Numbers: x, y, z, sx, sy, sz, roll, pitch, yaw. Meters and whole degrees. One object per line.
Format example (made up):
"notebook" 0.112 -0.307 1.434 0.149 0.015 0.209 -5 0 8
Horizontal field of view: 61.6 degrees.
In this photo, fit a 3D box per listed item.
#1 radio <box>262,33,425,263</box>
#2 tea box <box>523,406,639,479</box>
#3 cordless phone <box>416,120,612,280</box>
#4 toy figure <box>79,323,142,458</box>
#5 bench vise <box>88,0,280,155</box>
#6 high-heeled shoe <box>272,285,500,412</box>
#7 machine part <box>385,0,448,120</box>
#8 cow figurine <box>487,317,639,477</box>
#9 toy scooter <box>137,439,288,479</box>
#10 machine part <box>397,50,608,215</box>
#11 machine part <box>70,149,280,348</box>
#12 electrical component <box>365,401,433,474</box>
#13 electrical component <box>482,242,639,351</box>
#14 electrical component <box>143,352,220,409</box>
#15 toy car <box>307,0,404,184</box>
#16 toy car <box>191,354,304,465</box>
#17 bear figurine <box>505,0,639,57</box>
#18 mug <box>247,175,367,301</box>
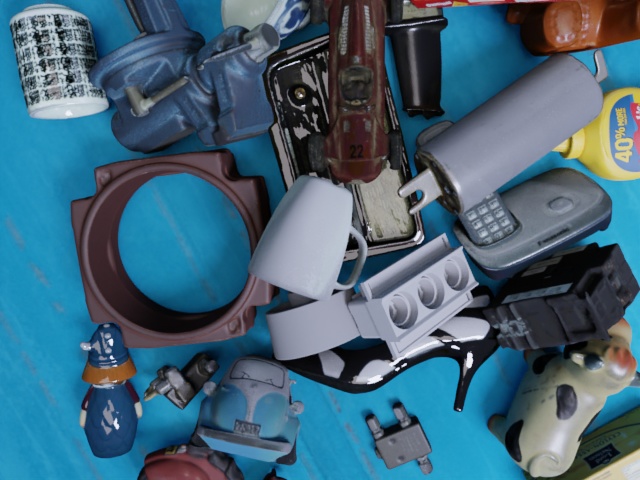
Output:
"radio" 0.019 -0.093 0.568 0.131 0.073 0.229 -15 97 4
"tea box" 0.336 0.276 0.609 0.170 0.068 0.098 -31 95 7
"cordless phone" 0.197 -0.061 0.572 0.147 0.088 0.184 -28 77 6
"toy figure" -0.244 0.170 0.620 0.058 0.064 0.154 1 94 39
"bench vise" -0.149 -0.194 0.513 0.224 0.129 0.240 -17 98 47
"high-heeled shoe" 0.074 0.102 0.604 0.249 0.086 0.145 9 67 15
"machine part" 0.103 -0.197 0.571 0.084 0.039 0.138 -11 95 -5
"cow figurine" 0.262 0.161 0.568 0.085 0.127 0.194 24 100 -4
"toy scooter" -0.113 0.293 0.624 0.135 0.075 0.184 -40 97 6
"machine part" 0.180 -0.101 0.518 0.243 0.079 0.079 -35 95 -5
"machine part" -0.151 0.008 0.582 0.202 0.087 0.200 -6 98 4
"electrical component" 0.095 0.241 0.636 0.063 0.021 0.094 -26 97 5
"electrical component" 0.251 0.054 0.550 0.134 0.115 0.058 -32 98 -39
"electrical component" -0.156 0.155 0.600 0.045 0.102 0.078 43 72 -8
"toy car" 0.034 -0.152 0.497 0.089 0.053 0.202 1 100 5
"toy car" -0.069 0.177 0.580 0.109 0.161 0.103 14 74 0
"bear figurine" 0.246 -0.281 0.512 0.120 0.132 0.195 -4 103 -1
"mug" -0.001 -0.002 0.511 0.109 0.081 0.107 19 92 -19
